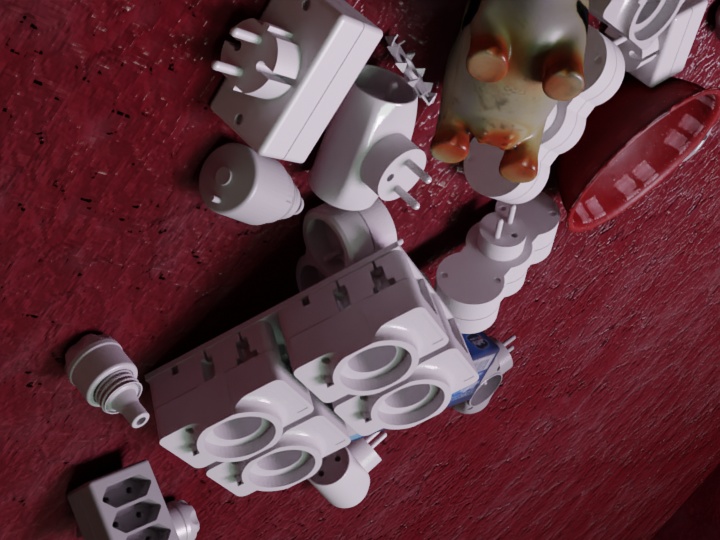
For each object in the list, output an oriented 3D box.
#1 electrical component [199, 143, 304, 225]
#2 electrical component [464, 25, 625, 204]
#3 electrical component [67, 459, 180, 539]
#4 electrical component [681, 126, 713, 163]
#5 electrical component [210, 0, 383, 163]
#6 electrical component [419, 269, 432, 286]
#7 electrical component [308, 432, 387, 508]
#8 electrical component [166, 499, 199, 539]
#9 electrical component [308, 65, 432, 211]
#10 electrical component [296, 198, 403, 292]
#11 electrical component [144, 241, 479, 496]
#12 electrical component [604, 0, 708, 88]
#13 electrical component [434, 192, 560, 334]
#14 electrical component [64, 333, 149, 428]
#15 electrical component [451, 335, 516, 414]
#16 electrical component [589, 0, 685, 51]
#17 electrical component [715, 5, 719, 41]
[{"bbox_3d":[-0.057,-0.045,0.611,0.040,0.040,0.078,-52,152,11],"label":"electrical component"},{"bbox_3d":[0.121,-0.111,0.752,0.138,0.052,0.074,-54,151,16],"label":"electrical component"},{"bbox_3d":[-0.169,0.175,0.734,0.047,0.065,0.077,-17,170,-42],"label":"electrical component"},{"bbox_3d":[0.276,-0.127,0.946,0.055,0.047,0.055,-33,150,-22],"label":"electrical component"},{"bbox_3d":[-0.044,-0.104,0.543,0.076,0.047,0.083,4,125,-55],"label":"electrical component"},{"bbox_3d":[0.035,0.030,0.835,0.044,0.044,0.065,-38,156,-14],"label":"electrical component"},{"bbox_3d":[-0.008,0.168,0.954,0.079,0.044,0.077,-41,152,-8],"label":"electrical component"},{"bbox_3d":[-0.154,0.197,0.808,0.061,0.035,0.035,-16,140,-39],"label":"electrical component"},{"bbox_3d":[0.012,-0.067,0.634,0.043,0.079,0.077,-16,140,-43],"label":"electrical component"},{"bbox_3d":[0.000,0.000,0.735,0.074,0.052,0.138,-27,147,-31],"label":"electrical component"},{"bbox_3d":[-0.028,0.073,0.697,0.186,0.060,0.105,-28,140,10],"label":"electrical component"},{"bbox_3d":[0.206,-0.171,0.793,0.077,0.047,0.065,-30,148,-27],"label":"electrical component"},{"bbox_3d":[0.108,-0.020,0.832,0.138,0.052,0.073,-46,156,-33],"label":"electrical component"},{"bbox_3d":[-0.143,0.066,0.620,0.035,0.061,0.035,-34,150,-22],"label":"electrical component"},{"bbox_3d":[0.118,0.089,1.021,0.079,0.044,0.077,-34,150,-21],"label":"electrical component"},{"bbox_3d":[0.203,-0.227,0.699,0.150,0.062,0.089,-54,151,16],"label":"electrical component"},{"bbox_3d":[0.324,-0.205,0.912,0.043,0.043,0.062,-45,154,-2],"label":"electrical component"}]
